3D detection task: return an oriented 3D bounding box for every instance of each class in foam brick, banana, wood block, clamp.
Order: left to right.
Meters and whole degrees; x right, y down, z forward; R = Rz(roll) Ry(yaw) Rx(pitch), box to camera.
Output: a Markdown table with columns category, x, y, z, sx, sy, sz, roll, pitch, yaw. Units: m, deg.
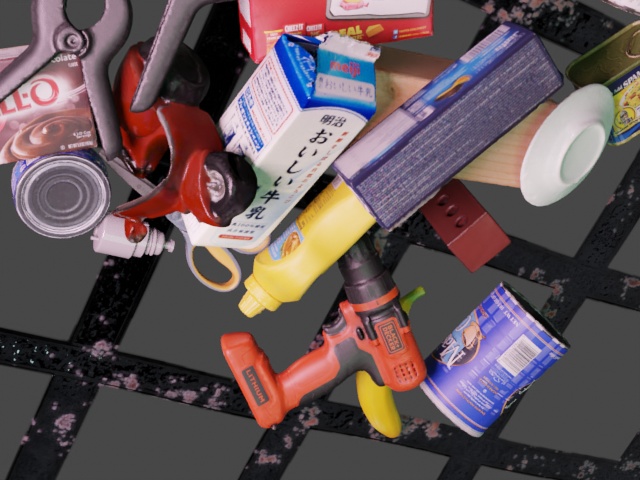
| category | x | y | z | sx | sy | sz | roll | pitch | yaw |
| --- | --- | --- | --- | --- | --- | --- | --- | --- | --- |
| clamp | -0.189 | -0.149 | 0.854 | 0.120 | 0.039 | 0.171 | 25 | 98 | -19 |
| clamp | -0.112 | -0.218 | 0.808 | 0.210 | 0.036 | 0.164 | -37 | 113 | 6 |
| banana | 0.072 | 0.142 | 1.169 | 0.069 | 0.037 | 0.198 | -1 | 120 | -17 |
| wood block | 0.101 | -0.117 | 0.991 | 0.205 | 0.091 | 0.090 | 6 | 117 | -23 |
| foam brick | 0.145 | -0.015 | 1.076 | 0.053 | 0.078 | 0.051 | -40 | 126 | 6 |

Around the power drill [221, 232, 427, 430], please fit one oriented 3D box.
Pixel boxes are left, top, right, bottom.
| category | x | y | z | sx | sy | sz | roll | pitch | yaw |
| --- | --- | --- | --- | --- | --- | --- | --- | --- | --- |
| power drill | -0.002 | 0.096 | 1.087 | 0.187 | 0.057 | 0.184 | -23 | 103 | 1 |

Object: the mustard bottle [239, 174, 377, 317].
| category | x | y | z | sx | sy | sz | roll | pitch | yaw |
| --- | --- | --- | --- | --- | --- | --- | --- | --- | --- |
| mustard bottle | -0.006 | 0.002 | 1.016 | 0.058 | 0.096 | 0.192 | 43 | 98 | -16 |

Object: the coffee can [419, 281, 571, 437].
| category | x | y | z | sx | sy | sz | roll | pitch | yaw |
| --- | --- | --- | --- | --- | --- | --- | --- | --- | --- |
| coffee can | 0.186 | 0.129 | 1.162 | 0.102 | 0.103 | 0.140 | 36 | 103 | -33 |

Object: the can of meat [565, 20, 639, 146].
| category | x | y | z | sx | sy | sz | roll | pitch | yaw |
| --- | --- | --- | --- | --- | --- | --- | --- | --- | --- |
| can of meat | 0.307 | -0.155 | 1.063 | 0.102 | 0.057 | 0.084 | -33 | 127 | 3 |

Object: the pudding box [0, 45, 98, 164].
| category | x | y | z | sx | sy | sz | roll | pitch | yaw |
| --- | --- | --- | --- | --- | --- | --- | --- | --- | --- |
| pudding box | -0.251 | -0.115 | 0.896 | 0.113 | 0.039 | 0.090 | -13 | 121 | -13 |

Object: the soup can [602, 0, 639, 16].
| category | x | y | z | sx | sy | sz | roll | pitch | yaw |
| --- | --- | --- | --- | --- | --- | --- | --- | --- | --- |
| soup can | 0.305 | -0.265 | 0.989 | 0.068 | 0.068 | 0.102 | 8 | 117 | -24 |

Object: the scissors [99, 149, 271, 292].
| category | x | y | z | sx | sy | sz | roll | pitch | yaw |
| --- | --- | --- | --- | --- | --- | --- | --- | --- | --- |
| scissors | -0.116 | -0.032 | 1.009 | 0.096 | 0.016 | 0.201 | -31 | 125 | -2 |

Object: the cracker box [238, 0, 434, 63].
| category | x | y | z | sx | sy | sz | roll | pitch | yaw |
| --- | --- | --- | --- | --- | --- | --- | --- | --- | --- |
| cracker box | 0.009 | -0.267 | 0.880 | 0.164 | 0.072 | 0.214 | -11 | 122 | -13 |

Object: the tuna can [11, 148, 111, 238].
| category | x | y | z | sx | sy | sz | roll | pitch | yaw |
| --- | --- | --- | --- | --- | --- | --- | --- | --- | --- |
| tuna can | -0.230 | -0.045 | 0.950 | 0.086 | 0.034 | 0.086 | -9 | 122 | -15 |
